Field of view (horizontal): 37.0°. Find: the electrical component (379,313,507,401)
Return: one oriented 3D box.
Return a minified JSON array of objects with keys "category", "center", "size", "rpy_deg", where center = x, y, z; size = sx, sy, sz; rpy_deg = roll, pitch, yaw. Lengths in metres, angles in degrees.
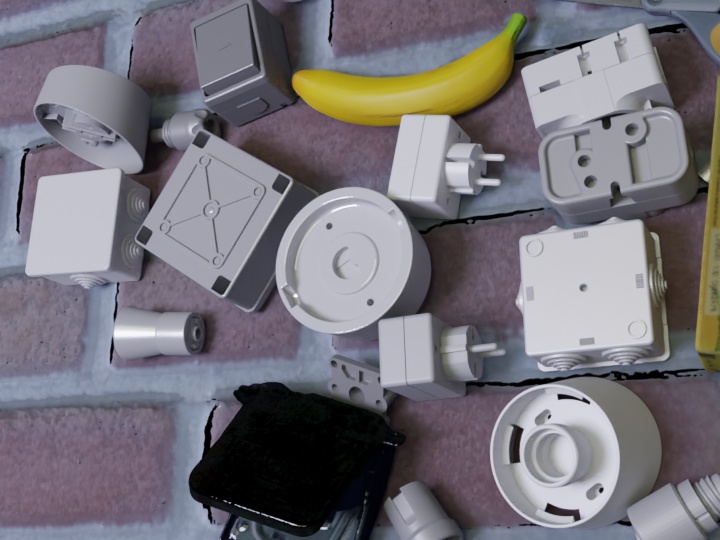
[{"category":"electrical component","center":[0.061,0.059,0.736],"size":[0.077,0.066,0.047],"rpy_deg":[-9,71,23]}]

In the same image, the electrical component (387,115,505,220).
[{"category":"electrical component","center":[0.068,-0.074,0.783],"size":[0.077,0.047,0.065],"rpy_deg":[5,77,27]}]

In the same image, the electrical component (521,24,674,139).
[{"category":"electrical component","center":[0.166,-0.121,0.748],"size":[0.089,0.050,0.055],"rpy_deg":[-18,68,20]}]

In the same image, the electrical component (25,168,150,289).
[{"category":"electrical component","center":[-0.229,-0.034,0.913],"size":[0.100,0.048,0.099],"rpy_deg":[-3,74,25]}]

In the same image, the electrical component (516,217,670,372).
[{"category":"electrical component","center":[0.154,0.017,0.714],"size":[0.100,0.048,0.099],"rpy_deg":[-8,72,23]}]

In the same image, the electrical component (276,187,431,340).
[{"category":"electrical component","center":[0.000,0.000,0.786],"size":[0.108,0.060,0.108],"rpy_deg":[-8,72,24]}]

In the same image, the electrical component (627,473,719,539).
[{"category":"electrical component","center":[0.201,0.147,0.657],"size":[0.078,0.040,0.040],"rpy_deg":[-35,63,12]}]

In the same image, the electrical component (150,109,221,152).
[{"category":"electrical component","center":[-0.150,-0.116,0.908],"size":[0.061,0.035,0.035],"rpy_deg":[-3,74,28]}]

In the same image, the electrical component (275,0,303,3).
[{"category":"electrical component","center":[-0.056,-0.275,0.895],"size":[0.108,0.060,0.108],"rpy_deg":[-7,72,24]}]

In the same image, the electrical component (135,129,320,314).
[{"category":"electrical component","center":[-0.104,-0.039,0.850],"size":[0.109,0.056,0.108],"rpy_deg":[30,89,29]}]

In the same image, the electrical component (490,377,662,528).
[{"category":"electrical component","center":[0.137,0.118,0.697],"size":[0.099,0.064,0.099],"rpy_deg":[-5,82,36]}]

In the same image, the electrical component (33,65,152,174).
[{"category":"electrical component","center":[-0.226,-0.128,0.914],"size":[0.099,0.099,0.064],"rpy_deg":[0,69,26]}]

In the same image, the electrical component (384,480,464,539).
[{"category":"electrical component","center":[0.042,0.172,0.728],"size":[0.040,0.040,0.046],"rpy_deg":[-41,56,10]}]

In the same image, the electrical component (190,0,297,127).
[{"category":"electrical component","center":[-0.099,-0.178,0.886],"size":[0.062,0.061,0.096],"rpy_deg":[-20,68,19]}]

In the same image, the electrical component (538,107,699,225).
[{"category":"electrical component","center":[0.175,-0.067,0.722],"size":[0.095,0.059,0.053],"rpy_deg":[-11,71,23]}]

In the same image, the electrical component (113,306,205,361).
[{"category":"electrical component","center":[-0.158,0.051,0.859],"size":[0.065,0.044,0.044],"rpy_deg":[-1,75,21]}]
